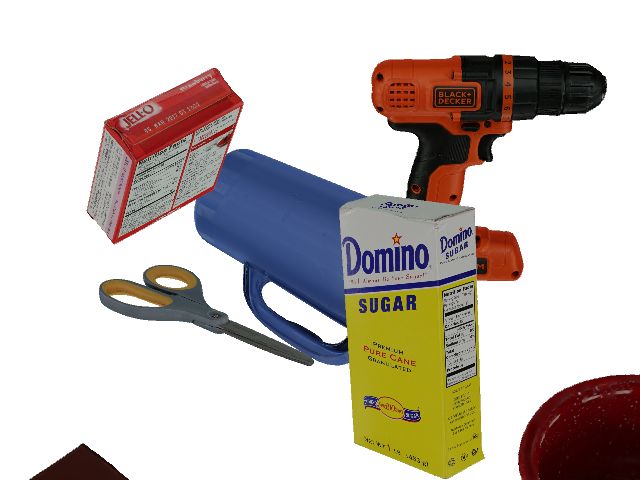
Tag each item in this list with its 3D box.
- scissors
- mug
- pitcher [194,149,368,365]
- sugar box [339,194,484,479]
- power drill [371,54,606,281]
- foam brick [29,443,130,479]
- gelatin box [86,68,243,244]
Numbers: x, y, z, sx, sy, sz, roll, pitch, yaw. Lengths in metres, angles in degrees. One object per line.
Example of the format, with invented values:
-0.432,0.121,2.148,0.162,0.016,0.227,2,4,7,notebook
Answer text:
-0.087,0.058,0.894,0.202,0.016,0.096,13,25,14,scissors
0.125,0.109,0.373,0.117,0.081,0.093,5,37,8,mug
-0.012,0.008,1.066,0.243,0.145,0.149,26,28,26,pitcher
0.060,0.062,0.718,0.048,0.176,0.094,-18,18,-38,sugar box
0.134,-0.060,0.875,0.184,0.188,0.057,2,24,7,power drill
-0.096,0.138,0.462,0.078,0.051,0.052,27,45,34,foam brick
-0.086,-0.045,0.578,0.073,0.030,0.089,-33,-16,-31,gelatin box
